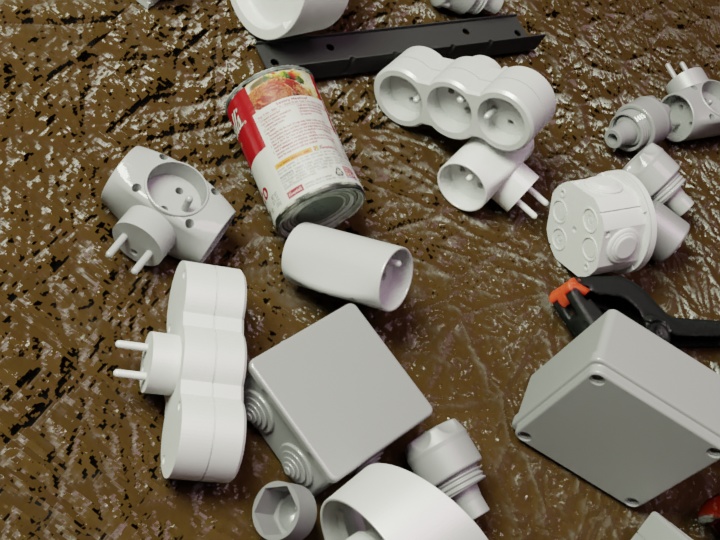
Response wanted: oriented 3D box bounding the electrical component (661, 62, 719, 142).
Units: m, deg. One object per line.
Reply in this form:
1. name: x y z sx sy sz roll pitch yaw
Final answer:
1. electrical component: 0.303 -0.156 0.974 0.077 0.044 0.079 -11 67 -30

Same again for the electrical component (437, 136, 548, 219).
1. electrical component: 0.111 -0.072 0.832 0.079 0.043 0.077 42 53 3

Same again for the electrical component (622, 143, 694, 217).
1. electrical component: 0.251 -0.072 0.899 0.062 0.043 0.043 45 53 4

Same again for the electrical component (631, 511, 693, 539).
1. electrical component: 0.195 0.207 0.690 0.047 0.083 0.075 37 90 0

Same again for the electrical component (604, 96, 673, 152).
1. electrical component: 0.235 -0.122 0.922 0.062 0.043 0.043 -27 75 -34

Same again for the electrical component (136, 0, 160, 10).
1. electrical component: -0.145 -0.283 0.828 0.089 0.061 0.150 38 52 0

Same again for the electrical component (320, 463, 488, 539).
1. electrical component: 0.025 0.159 0.619 0.064 0.099 0.099 -28 75 -29

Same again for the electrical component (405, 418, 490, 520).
1. electrical component: 0.059 0.130 0.685 0.043 0.043 0.062 -21 73 -33

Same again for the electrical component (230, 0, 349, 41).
1. electrical component: -0.049 -0.231 0.817 0.060 0.108 0.108 -14 68 -38

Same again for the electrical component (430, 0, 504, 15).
1. electrical component: 0.094 -0.240 0.927 0.062 0.048 0.048 18 55 -23

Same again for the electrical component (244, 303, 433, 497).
1. electrical component: -0.019 0.083 0.674 0.100 0.048 0.099 -29 76 -35

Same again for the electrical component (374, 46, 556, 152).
1. electrical component: 0.087 -0.140 0.826 0.138 0.052 0.073 18 45 30

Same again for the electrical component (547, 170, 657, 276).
1. electrical component: 0.184 -0.034 0.822 0.051 0.080 0.080 -10 66 -24

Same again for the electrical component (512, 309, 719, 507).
1. electrical component: 0.177 0.095 0.722 0.109 0.108 0.056 32 50 -5

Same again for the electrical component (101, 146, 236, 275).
1. electrical component: -0.132 -0.030 0.691 0.077 0.044 0.079 34 52 -3

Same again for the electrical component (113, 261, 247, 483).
1. electrical component: -0.110 0.057 0.644 0.074 0.052 0.138 9 58 -20

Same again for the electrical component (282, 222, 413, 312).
1. electrical component: 0.000 0.000 0.726 0.079 0.077 0.043 17 89 -60

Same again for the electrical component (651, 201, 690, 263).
1. electrical component: 0.230 -0.040 0.871 0.078 0.040 0.040 37 52 0
